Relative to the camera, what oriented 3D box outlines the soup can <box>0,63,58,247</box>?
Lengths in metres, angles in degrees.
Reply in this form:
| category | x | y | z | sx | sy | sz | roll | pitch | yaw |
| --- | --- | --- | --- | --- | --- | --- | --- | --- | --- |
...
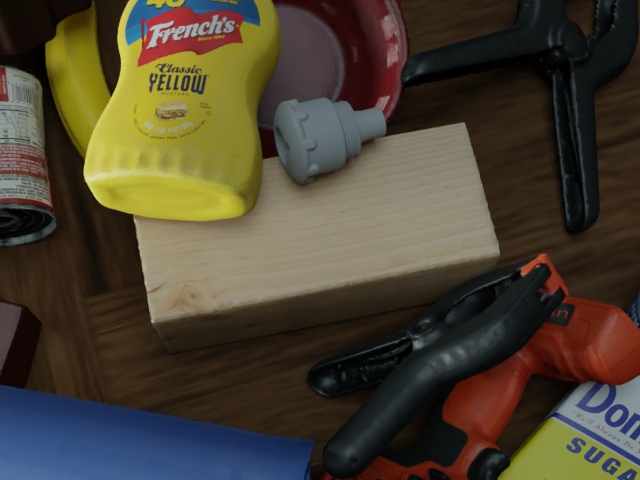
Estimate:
| category | x | y | z | sx | sy | sz | roll | pitch | yaw |
| --- | --- | --- | --- | --- | --- | --- | --- | --- | --- |
| soup can | -0.208 | -0.054 | 0.689 | 0.068 | 0.068 | 0.102 | -9 | 72 | -4 |

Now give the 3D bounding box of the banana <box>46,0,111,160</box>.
| category | x | y | z | sx | sy | sz | roll | pitch | yaw |
| --- | --- | --- | --- | --- | --- | --- | --- | --- | --- |
| banana | -0.143 | -0.092 | 0.721 | 0.069 | 0.037 | 0.198 | -27 | 75 | -26 |

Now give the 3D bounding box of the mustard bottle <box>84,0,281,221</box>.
| category | x | y | z | sx | sy | sz | roll | pitch | yaw |
| --- | --- | --- | --- | --- | --- | --- | --- | --- | --- |
| mustard bottle | -0.073 | -0.107 | 0.629 | 0.096 | 0.058 | 0.191 | 3 | 65 | 9 |

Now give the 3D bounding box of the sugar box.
| category | x | y | z | sx | sy | sz | roll | pitch | yaw |
| --- | --- | --- | --- | --- | --- | --- | --- | --- | --- |
| sugar box | 0.154 | 0.157 | 0.640 | 0.093 | 0.048 | 0.176 | 42 | 77 | 12 |

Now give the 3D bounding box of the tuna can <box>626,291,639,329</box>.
| category | x | y | z | sx | sy | sz | roll | pitch | yaw |
| --- | --- | --- | --- | --- | --- | --- | --- | --- | --- |
| tuna can | 0.238 | 0.052 | 0.665 | 0.086 | 0.034 | 0.086 | 7 | 46 | -8 |

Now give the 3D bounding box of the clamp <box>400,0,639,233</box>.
| category | x | y | z | sx | sy | sz | roll | pitch | yaw |
| --- | --- | --- | --- | --- | --- | --- | --- | --- | --- |
| clamp | 0.167 | -0.119 | 0.725 | 0.164 | 0.036 | 0.209 | 46 | 66 | -10 |

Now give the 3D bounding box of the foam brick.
| category | x | y | z | sx | sy | sz | roll | pitch | yaw |
| --- | --- | --- | --- | --- | --- | --- | --- | --- | --- |
| foam brick | -0.219 | 0.061 | 0.659 | 0.078 | 0.053 | 0.051 | 14 | 72 | 3 |

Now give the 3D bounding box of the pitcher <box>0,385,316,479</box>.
| category | x | y | z | sx | sy | sz | roll | pitch | yaw |
| --- | --- | --- | --- | --- | --- | --- | --- | --- | --- |
| pitcher | -0.130 | 0.156 | 0.583 | 0.243 | 0.149 | 0.145 | 12 | 79 | 4 |

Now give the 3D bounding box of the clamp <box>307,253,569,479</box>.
| category | x | y | z | sx | sy | sz | roll | pitch | yaw |
| --- | --- | --- | --- | --- | --- | --- | --- | --- | --- |
| clamp | 0.064 | 0.069 | 0.609 | 0.172 | 0.120 | 0.039 | -33 | 113 | 15 |

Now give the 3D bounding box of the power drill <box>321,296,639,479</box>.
| category | x | y | z | sx | sy | sz | roll | pitch | yaw |
| --- | --- | --- | --- | --- | --- | --- | --- | --- | --- |
| power drill | 0.105 | 0.114 | 0.600 | 0.187 | 0.185 | 0.057 | -47 | 122 | -21 |

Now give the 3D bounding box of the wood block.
| category | x | y | z | sx | sy | sz | roll | pitch | yaw |
| --- | --- | --- | --- | --- | --- | --- | --- | --- | --- |
| wood block | -0.004 | 0.001 | 0.664 | 0.206 | 0.090 | 0.091 | -11 | 72 | -4 |

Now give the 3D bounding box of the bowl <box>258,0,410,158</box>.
| category | x | y | z | sx | sy | sz | roll | pitch | yaw |
| --- | --- | --- | --- | --- | --- | --- | --- | --- | --- |
| bowl | -0.024 | -0.120 | 0.709 | 0.162 | 0.055 | 0.162 | 0 | 88 | -5 |
